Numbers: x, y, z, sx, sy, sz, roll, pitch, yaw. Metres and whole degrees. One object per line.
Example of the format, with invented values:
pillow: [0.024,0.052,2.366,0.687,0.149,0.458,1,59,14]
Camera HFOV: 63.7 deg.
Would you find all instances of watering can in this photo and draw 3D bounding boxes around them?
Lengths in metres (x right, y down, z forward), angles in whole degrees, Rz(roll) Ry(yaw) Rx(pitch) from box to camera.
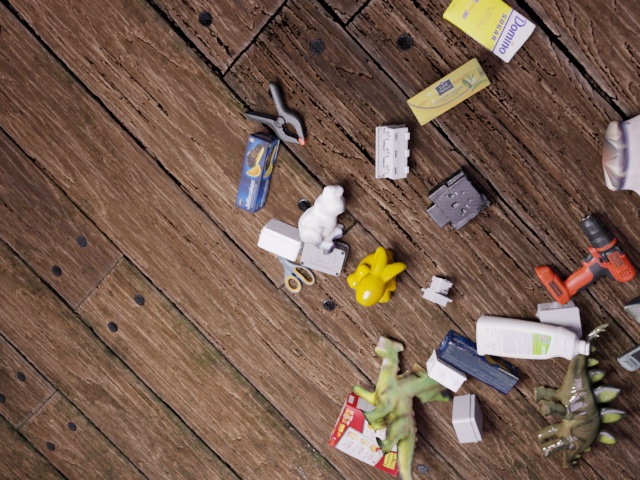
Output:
watering can: [0.711,-0.222,1.067,0.224,0.343,0.105,-2,17,16]

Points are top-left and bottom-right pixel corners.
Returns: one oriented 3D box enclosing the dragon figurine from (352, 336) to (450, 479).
dragon figurine: [0.240,0.450,1.375,0.243,0.411,0.121,-29,-3,-6]

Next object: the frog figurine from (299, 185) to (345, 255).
frog figurine: [0.004,-0.065,1.282,0.124,0.156,0.139,25,46,35]
